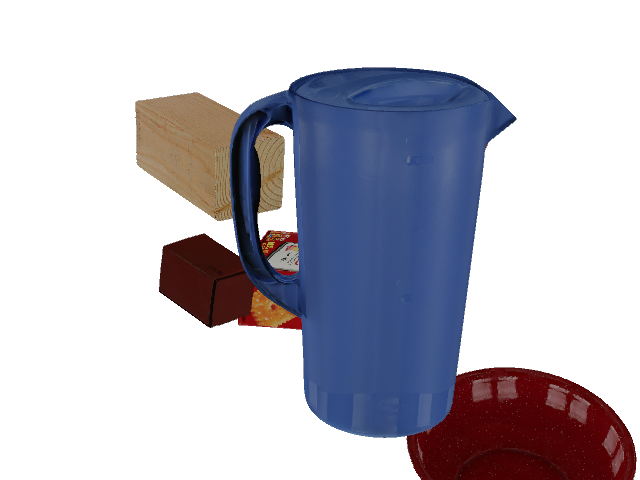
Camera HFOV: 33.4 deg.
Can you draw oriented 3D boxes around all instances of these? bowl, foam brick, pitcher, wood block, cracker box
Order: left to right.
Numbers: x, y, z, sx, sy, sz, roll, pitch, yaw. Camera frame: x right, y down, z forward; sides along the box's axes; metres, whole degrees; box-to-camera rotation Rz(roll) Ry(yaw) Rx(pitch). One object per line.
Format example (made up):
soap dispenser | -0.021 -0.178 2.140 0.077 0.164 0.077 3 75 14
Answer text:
foam brick | -0.106 0.036 0.991 0.052 0.051 0.078 -17 36 -42
wood block | -0.136 -0.105 1.275 0.090 0.090 0.206 -13 28 -32
cracker box | 0.031 0.046 1.142 0.214 0.072 0.164 4 15 7
pitcher | 0.033 0.007 0.733 0.149 0.243 0.144 17 26 37
bowl | 0.143 0.164 0.776 0.162 0.055 0.162 -1 35 0
